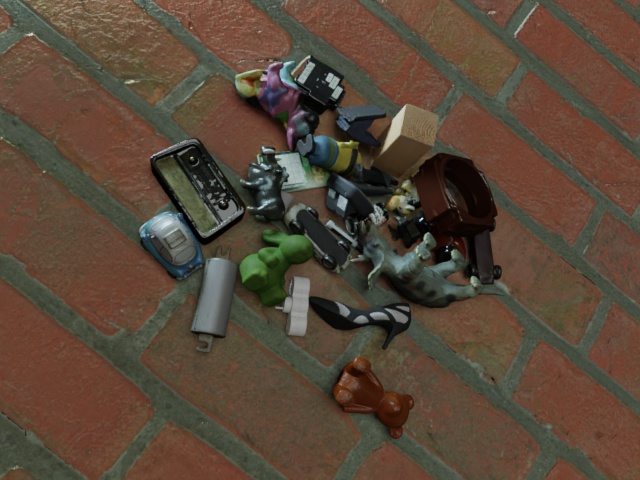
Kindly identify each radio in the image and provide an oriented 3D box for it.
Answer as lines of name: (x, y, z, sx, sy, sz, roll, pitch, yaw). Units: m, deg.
radio: (-0.283, -0.116, 1.260, 0.131, 0.073, 0.229, -33, 87, -21)

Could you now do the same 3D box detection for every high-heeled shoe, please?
high-heeled shoe: (0.104, 0.159, 1.295, 0.249, 0.086, 0.145, 32, 58, -3)

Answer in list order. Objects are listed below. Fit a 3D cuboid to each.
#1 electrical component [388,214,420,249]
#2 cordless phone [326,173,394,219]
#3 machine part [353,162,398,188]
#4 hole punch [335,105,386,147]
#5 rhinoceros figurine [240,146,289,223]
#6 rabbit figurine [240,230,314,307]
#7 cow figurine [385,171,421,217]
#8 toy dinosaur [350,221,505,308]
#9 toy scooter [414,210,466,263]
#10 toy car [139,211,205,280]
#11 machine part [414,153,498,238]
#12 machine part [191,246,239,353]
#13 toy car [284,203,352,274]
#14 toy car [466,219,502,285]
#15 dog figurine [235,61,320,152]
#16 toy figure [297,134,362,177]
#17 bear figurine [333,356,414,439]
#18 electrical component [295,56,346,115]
electrical component: (0.213, -0.025, 1.363, 0.045, 0.102, 0.078, -20, 73, -13)
cordless phone: (0.119, -0.111, 1.342, 0.184, 0.147, 0.088, -2, 112, -25)
machine part: (0.136, -0.164, 1.369, 0.139, 0.039, 0.084, 4, 30, -49)
hole punch: (0.102, -0.295, 1.389, 0.116, 0.142, 0.092, -3, 120, -10)
rhinoceros figurine: (-0.127, -0.134, 1.284, 0.112, 0.073, 0.190, -13, 71, 15)
rabbit figurine: (-0.088, 0.048, 1.234, 0.170, 0.159, 0.121, -34, 123, 7)
cow figurine: (0.245, -0.111, 1.411, 0.167, 0.068, 0.098, -43, 94, -22)
toy dinosaur: (0.257, 0.100, 1.323, 0.404, 0.192, 0.131, 34, 37, -19)
toy scooter: (0.323, -0.019, 1.401, 0.183, 0.075, 0.135, 50, 41, -11)
toy car: (-0.330, 0.006, 1.199, 0.109, 0.103, 0.161, -34, 84, -20)
machine part: (0.346, -0.113, 1.357, 0.201, 0.087, 0.201, 4, 62, -36)
machine part: (-0.234, 0.130, 1.205, 0.079, 0.079, 0.243, 12, 71, -12)
toy car: (-0.003, -0.004, 1.313, 0.201, 0.056, 0.073, 47, 62, -7)
toy car: (0.427, 0.023, 1.430, 0.089, 0.053, 0.202, 3, 70, -12)
dog figurine: (-0.103, -0.327, 1.352, 0.192, 0.108, 0.219, -11, 101, 21)
toy figure: (0.027, -0.211, 1.349, 0.180, 0.082, 0.089, 4, 94, -43)
bear figurine: (0.129, 0.362, 1.217, 0.196, 0.132, 0.120, 32, 71, 1)
electrical component: (0.000, -0.403, 1.427, 0.134, 0.058, 0.115, 33, 71, -5)
